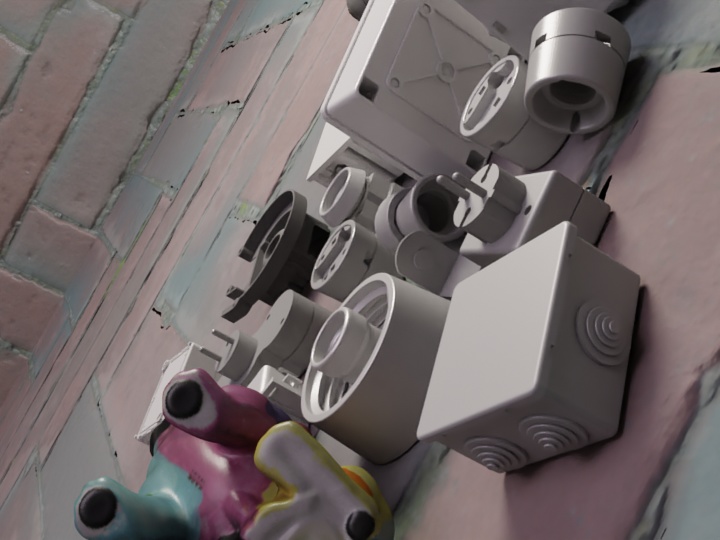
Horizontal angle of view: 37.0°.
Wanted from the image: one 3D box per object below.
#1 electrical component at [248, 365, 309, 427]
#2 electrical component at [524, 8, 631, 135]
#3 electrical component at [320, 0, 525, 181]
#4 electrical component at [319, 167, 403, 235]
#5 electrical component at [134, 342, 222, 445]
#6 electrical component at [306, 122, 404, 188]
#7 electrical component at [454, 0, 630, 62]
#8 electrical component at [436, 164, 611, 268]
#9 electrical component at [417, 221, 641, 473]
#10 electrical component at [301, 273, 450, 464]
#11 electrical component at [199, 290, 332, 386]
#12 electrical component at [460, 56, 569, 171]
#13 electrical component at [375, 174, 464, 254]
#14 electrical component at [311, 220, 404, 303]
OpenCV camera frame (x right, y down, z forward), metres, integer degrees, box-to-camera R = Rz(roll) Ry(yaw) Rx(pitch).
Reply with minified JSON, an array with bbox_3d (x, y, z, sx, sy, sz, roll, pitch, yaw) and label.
[{"bbox_3d":[-0.065,0.107,0.776,0.081,0.042,0.063,-51,17,25],"label":"electrical component"},{"bbox_3d":[0.119,-0.108,0.594,0.055,0.055,0.047,-33,36,54],"label":"electrical component"},{"bbox_3d":[0.044,-0.126,0.731,0.056,0.109,0.108,-19,44,60],"label":"electrical component"},{"bbox_3d":[0.004,-0.045,0.797,0.048,0.055,0.066,-37,29,50],"label":"electrical component"},{"bbox_3d":[-0.144,0.112,0.941,0.062,0.061,0.096,-36,30,50],"label":"electrical component"},{"bbox_3d":[0.030,-0.152,0.880,0.105,0.060,0.186,-38,29,49],"label":"electrical component"},{"bbox_3d":[0.111,-0.181,0.654,0.099,0.100,0.048,-46,10,36],"label":"electrical component"},{"bbox_3d":[0.075,-0.029,0.555,0.047,0.077,0.066,-64,19,-9],"label":"electrical component"},{"bbox_3d":[0.078,0.039,0.489,0.100,0.048,0.099,-35,31,52],"label":"electrical component"},{"bbox_3d":[0.006,0.053,0.637,0.108,0.060,0.108,-50,21,27],"label":"electrical component"},{"bbox_3d":[-0.088,0.071,0.836,0.138,0.074,0.052,-53,20,21],"label":"electrical component"},{"bbox_3d":[0.095,-0.092,0.642,0.055,0.047,0.055,-51,21,27],"label":"electrical component"},{"bbox_3d":[0.040,-0.034,0.704,0.055,0.045,0.045,-24,40,61],"label":"electrical component"},{"bbox_3d":[0.000,0.000,0.753,0.055,0.047,0.055,-50,21,27],"label":"electrical component"}]
